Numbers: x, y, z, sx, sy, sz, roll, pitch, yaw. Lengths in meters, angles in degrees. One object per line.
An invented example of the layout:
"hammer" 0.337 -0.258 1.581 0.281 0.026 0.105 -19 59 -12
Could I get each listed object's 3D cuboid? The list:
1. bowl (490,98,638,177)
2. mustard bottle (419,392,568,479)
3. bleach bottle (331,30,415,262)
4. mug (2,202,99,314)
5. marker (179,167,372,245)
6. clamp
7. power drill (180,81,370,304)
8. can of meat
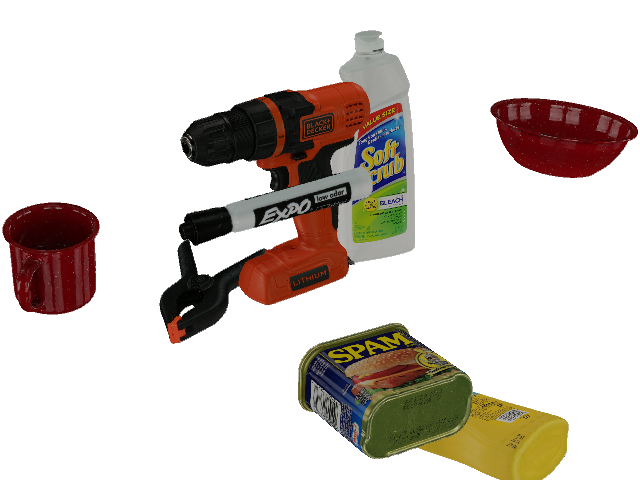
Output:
"bowl" 0.265 -0.110 1.183 0.162 0.055 0.162 5 23 -2
"mustard bottle" 0.128 0.172 1.008 0.192 0.058 0.096 13 20 40
"bleach bottle" 0.052 -0.105 1.184 0.102 0.251 0.068 -10 24 -12
"mug" -0.269 0.026 1.057 0.093 0.081 0.117 9 33 6
"marker" -0.025 -0.020 0.623 0.121 0.020 0.020 -16 7 -24
"clamp" -0.127 0.056 1.249 0.120 0.039 0.171 -4 38 14
"power drill" -0.036 -0.040 0.947 0.184 0.188 0.057 -17 33 -30
"can of meat" 0.048 0.109 0.778 0.101 0.057 0.084 -12 27 -31
